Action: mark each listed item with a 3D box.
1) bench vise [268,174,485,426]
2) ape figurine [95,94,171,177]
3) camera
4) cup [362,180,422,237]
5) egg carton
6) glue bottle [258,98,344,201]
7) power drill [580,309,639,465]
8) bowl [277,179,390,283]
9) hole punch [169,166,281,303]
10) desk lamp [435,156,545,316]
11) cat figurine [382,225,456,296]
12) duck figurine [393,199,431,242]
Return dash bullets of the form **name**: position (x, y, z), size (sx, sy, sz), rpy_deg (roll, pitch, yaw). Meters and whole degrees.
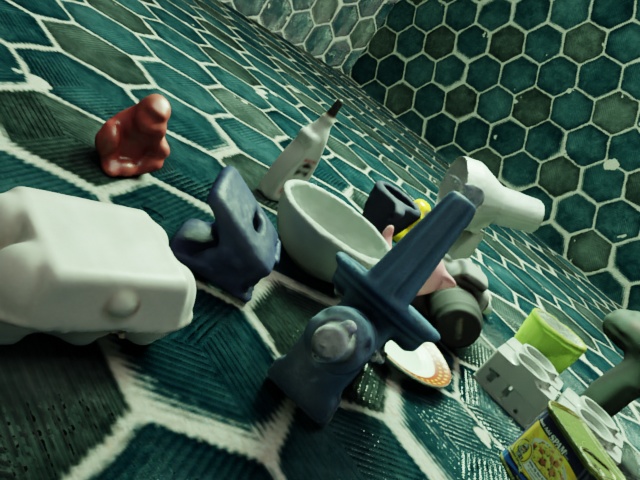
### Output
- **bench vise**: position (0.067, 0.050, 0.487), size (0.121, 0.219, 0.207), rpy_deg (35, 19, -5)
- **ape figurine**: position (-0.193, -0.116, 0.615), size (0.078, 0.092, 0.076), rpy_deg (25, 22, -30)
- **camera**: position (0.177, 0.077, 0.797), size (0.143, 0.100, 0.137), rpy_deg (34, 19, -7)
- **cup**: position (0.104, -0.031, 0.930), size (0.092, 0.095, 0.118), rpy_deg (33, 19, -9)
- **egg carton**: position (-0.160, 0.023, 0.388), size (0.151, 0.069, 0.107), rpy_deg (11, 31, -51)
- **glue bottle**: position (-0.019, -0.132, 0.830), size (0.037, 0.173, 0.078), rpy_deg (43, 20, 18)
- **power drill**: position (0.448, 0.208, 0.798), size (0.076, 0.208, 0.229), rpy_deg (28, 21, -23)
- **bowl**: position (0.007, 0.003, 0.714), size (0.168, 0.074, 0.167), rpy_deg (32, 20, -13)
- **hole punch**: position (-0.080, -0.009, 0.567), size (0.101, 0.091, 0.108), rpy_deg (32, 20, -13)
- **desk lamp**: position (0.267, -0.013, 0.989), size (0.204, 0.213, 0.118), rpy_deg (31, 20, -16)
- **cat figurine**: position (0.112, 0.035, 0.757), size (0.067, 0.117, 0.127), rpy_deg (15, 29, -47)
- **duck figurine**: position (0.175, -0.040, 1.085), size (0.077, 0.086, 0.105), rpy_deg (37, 19, 0)
